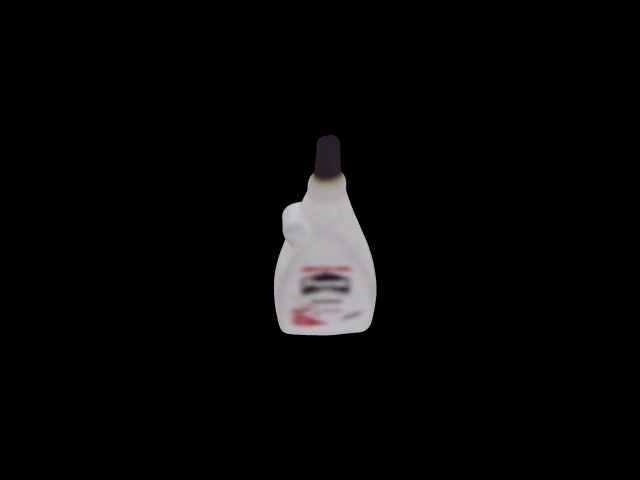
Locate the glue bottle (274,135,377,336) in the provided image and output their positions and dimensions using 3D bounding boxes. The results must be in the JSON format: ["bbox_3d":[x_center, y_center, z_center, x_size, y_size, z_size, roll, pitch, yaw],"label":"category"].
[{"bbox_3d":[0.004,0.001,0.400,0.078,0.173,0.037,-4,43,-4],"label":"glue bottle"}]
